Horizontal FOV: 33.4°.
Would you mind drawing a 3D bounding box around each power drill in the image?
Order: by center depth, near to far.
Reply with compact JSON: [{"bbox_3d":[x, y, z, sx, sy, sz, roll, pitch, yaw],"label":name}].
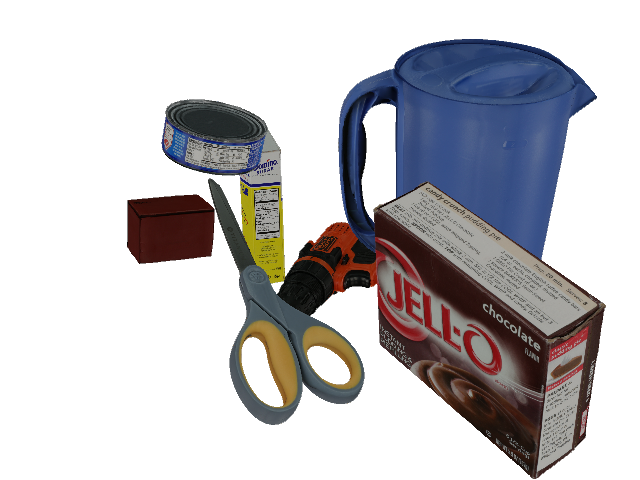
[{"bbox_3d":[0.059,0.042,1.122,0.188,0.057,0.184,8,31,19],"label":"power drill"}]

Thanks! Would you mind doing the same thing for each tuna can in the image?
[{"bbox_3d":[-0.089,-0.087,0.894,0.086,0.034,0.086,11,26,-5],"label":"tuna can"}]

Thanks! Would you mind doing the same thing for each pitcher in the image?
[{"bbox_3d":[0.107,-0.025,0.830,0.149,0.243,0.144,24,37,34],"label":"pitcher"}]

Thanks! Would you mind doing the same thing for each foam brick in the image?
[{"bbox_3d":[-0.151,-0.013,1.074,0.078,0.051,0.053,-6,21,-22],"label":"foam brick"}]

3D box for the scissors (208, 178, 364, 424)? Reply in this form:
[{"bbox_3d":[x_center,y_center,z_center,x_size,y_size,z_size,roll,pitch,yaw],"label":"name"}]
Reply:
[{"bbox_3d":[-0.025,0.036,0.709,0.096,0.202,0.016,9,-46,-18],"label":"scissors"}]

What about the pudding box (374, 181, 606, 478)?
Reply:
[{"bbox_3d":[0.072,0.038,0.484,0.039,0.090,0.114,-31,47,-25],"label":"pudding box"}]

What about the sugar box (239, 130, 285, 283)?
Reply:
[{"bbox_3d":[-0.074,-0.043,1.325,0.048,0.176,0.093,-9,25,-10],"label":"sugar box"}]
